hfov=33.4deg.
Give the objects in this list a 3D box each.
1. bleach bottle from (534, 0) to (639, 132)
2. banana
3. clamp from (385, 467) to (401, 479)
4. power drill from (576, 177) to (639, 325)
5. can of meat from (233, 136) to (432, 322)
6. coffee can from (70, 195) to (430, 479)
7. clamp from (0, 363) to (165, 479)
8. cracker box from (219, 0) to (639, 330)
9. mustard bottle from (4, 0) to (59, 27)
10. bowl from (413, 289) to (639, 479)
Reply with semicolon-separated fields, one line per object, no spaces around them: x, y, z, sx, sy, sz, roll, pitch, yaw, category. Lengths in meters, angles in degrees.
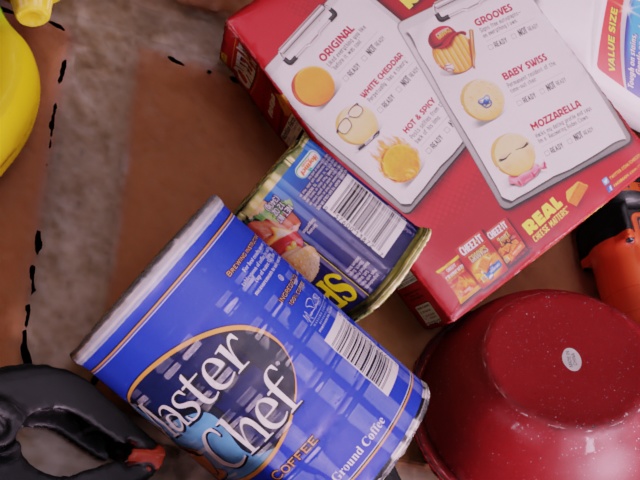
0.218;-0.118;0.725;0.250;0.068;0.102;18;101;-14;bleach bottle
-0.190;-0.042;0.516;0.069;0.037;0.197;28;52;0;banana
0.051;0.219;0.506;0.210;0.036;0.164;42;53;11;clamp
0.262;0.003;0.757;0.187;0.057;0.184;12;57;-24;power drill
-0.004;0.001;0.564;0.084;0.102;0.057;40;60;-5;can of meat
-0.033;0.062;0.513;0.140;0.103;0.102;42;51;-7;coffee can
-0.153;0.095;0.463;0.171;0.039;0.120;22;57;-20;clamp
0.067;-0.079;0.638;0.164;0.072;0.214;-36;87;-15;cracker box
-0.166;-0.204;0.599;0.096;0.058;0.191;7;62;-34;mustard bottle
0.131;0.080;0.588;0.162;0.055;0.162;1;48;-1;bowl
